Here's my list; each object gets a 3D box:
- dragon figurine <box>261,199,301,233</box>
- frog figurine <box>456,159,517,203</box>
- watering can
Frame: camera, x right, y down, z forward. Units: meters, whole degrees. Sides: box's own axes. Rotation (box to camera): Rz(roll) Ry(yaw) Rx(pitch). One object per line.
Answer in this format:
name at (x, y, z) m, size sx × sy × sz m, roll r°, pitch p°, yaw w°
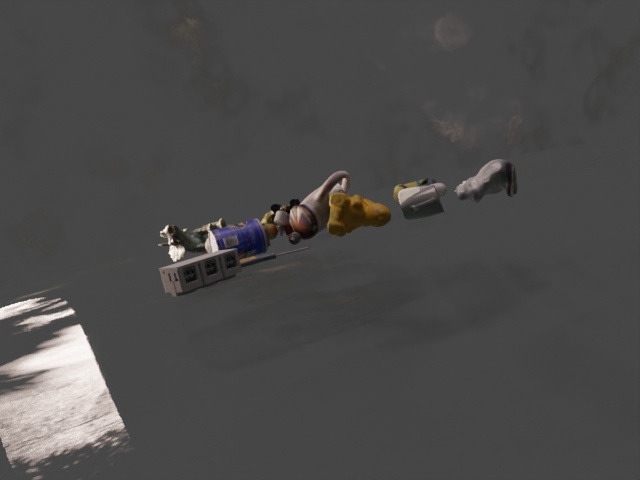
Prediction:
dragon figurine at (-0.171, -0.075, 2.095) m, size 0.413 × 0.122 × 0.240 m, roll -16°, pitch -2°, yaw -34°
frog figurine at (0.465, -0.166, 1.449) m, size 0.159 × 0.120 × 0.140 m, roll 2°, pitch 31°, yaw 27°
watering can at (0.005, -0.081, 1.612) m, size 0.227 × 0.105 × 0.340 m, roll -40°, pitch -17°, yaw -26°
